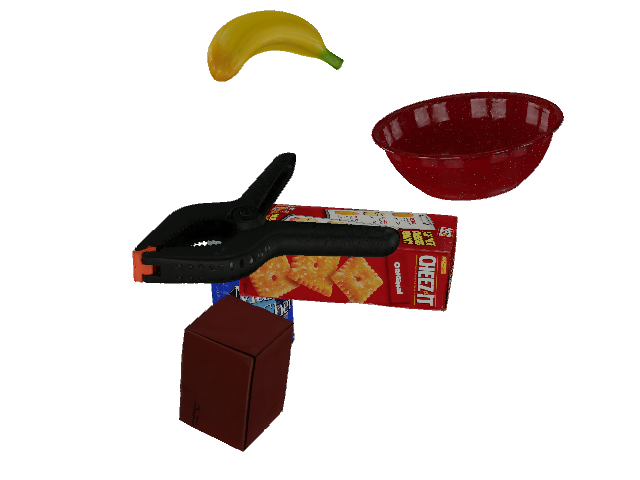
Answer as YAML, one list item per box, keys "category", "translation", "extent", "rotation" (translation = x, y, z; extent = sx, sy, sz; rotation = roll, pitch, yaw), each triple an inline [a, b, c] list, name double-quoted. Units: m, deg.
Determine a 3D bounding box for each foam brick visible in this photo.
- category: "foam brick"
  translation: [-0.055, 0.084, 0.689]
  extent: [0.053, 0.078, 0.051]
  rotation: [22, 34, 21]

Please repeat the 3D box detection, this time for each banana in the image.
- category: "banana"
  translation: [-0.050, -0.181, 0.978]
  extent: [0.070, 0.037, 0.197]
  rotation: [41, 32, 19]

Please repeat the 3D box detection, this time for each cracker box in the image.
- category: "cracker box"
  translation: [0.035, 0.016, 1.139]
  extent: [0.214, 0.072, 0.164]
  rotation: [4, 15, 9]

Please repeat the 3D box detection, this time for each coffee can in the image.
- category: "coffee can"
  translation: [-0.086, 0.062, 1.335]
  extent: [0.103, 0.140, 0.103]
  rotation: [-2, 25, 1]

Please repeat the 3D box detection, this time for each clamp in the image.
- category: "clamp"
  translation: [-0.062, -0.014, 0.883]
  extent: [0.209, 0.036, 0.165]
  rotation: [-15, 36, -24]

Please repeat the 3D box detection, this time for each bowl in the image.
- category: "bowl"
  translation: [0.127, -0.077, 0.914]
  extent: [0.162, 0.055, 0.162]
  rotation: [-8, 24, 3]
